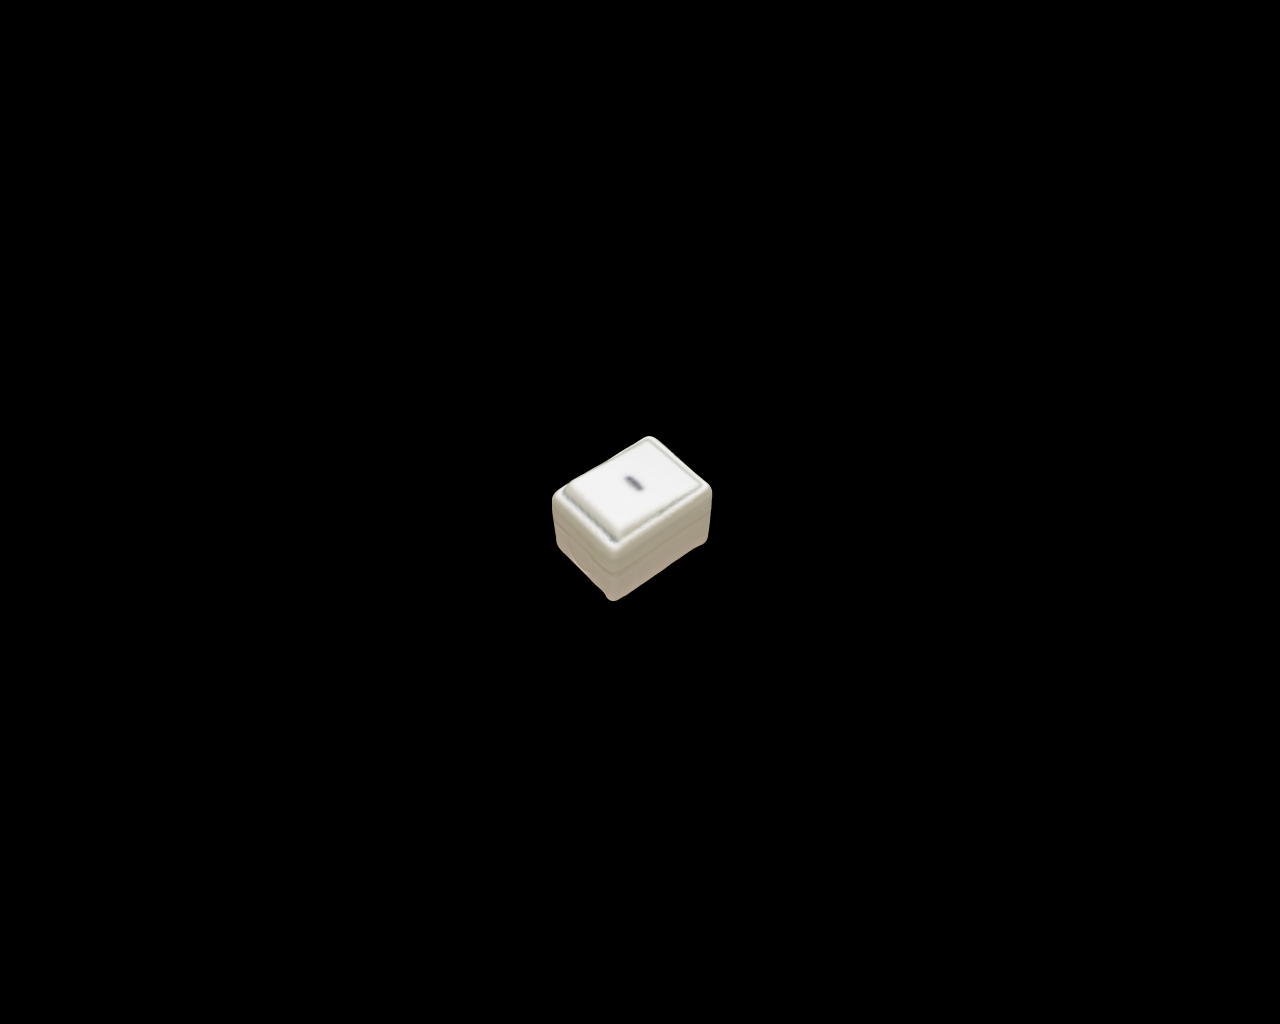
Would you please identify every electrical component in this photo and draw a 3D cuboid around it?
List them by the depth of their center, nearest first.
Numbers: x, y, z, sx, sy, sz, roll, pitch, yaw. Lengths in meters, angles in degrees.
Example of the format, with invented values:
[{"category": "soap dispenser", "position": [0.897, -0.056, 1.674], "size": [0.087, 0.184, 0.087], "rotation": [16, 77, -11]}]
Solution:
[{"category": "electrical component", "position": [0.001, -0.003, 0.650], "size": [0.096, 0.061, 0.062], "rotation": [-33, 58, -24]}]
